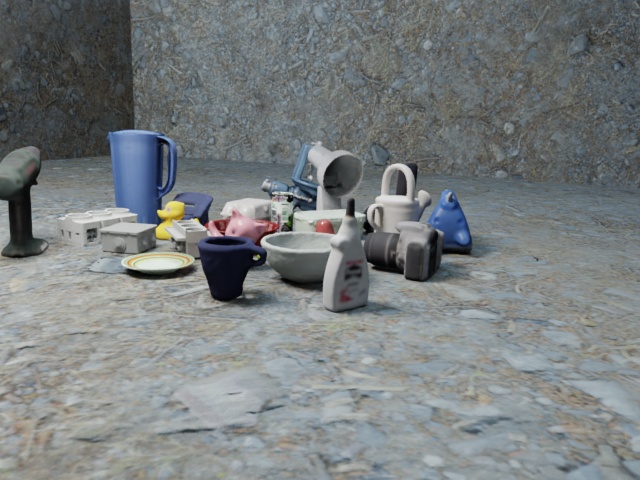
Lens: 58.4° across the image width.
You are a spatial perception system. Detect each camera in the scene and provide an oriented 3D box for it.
[{"bbox_3d":[0.163,0.010,1.122,0.136,0.101,0.143,7,13,24],"label":"camera"}]

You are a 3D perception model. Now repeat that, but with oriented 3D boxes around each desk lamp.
[{"bbox_3d":[0.019,-0.144,1.540,0.118,0.213,0.202,-5,14,-28],"label":"desk lamp"}]

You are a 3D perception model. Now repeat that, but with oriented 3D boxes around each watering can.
[{"bbox_3d":[0.179,-0.076,1.301,0.100,0.194,0.173,9,14,31],"label":"watering can"}]

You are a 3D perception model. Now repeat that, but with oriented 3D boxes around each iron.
[{"bbox_3d":[0.298,-0.057,1.356,0.118,0.141,0.258,4,12,9],"label":"iron"}]

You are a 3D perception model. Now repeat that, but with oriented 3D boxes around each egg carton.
[{"bbox_3d":[-0.182,-0.068,1.498,0.107,0.069,0.151,8,14,25],"label":"egg carton"}]

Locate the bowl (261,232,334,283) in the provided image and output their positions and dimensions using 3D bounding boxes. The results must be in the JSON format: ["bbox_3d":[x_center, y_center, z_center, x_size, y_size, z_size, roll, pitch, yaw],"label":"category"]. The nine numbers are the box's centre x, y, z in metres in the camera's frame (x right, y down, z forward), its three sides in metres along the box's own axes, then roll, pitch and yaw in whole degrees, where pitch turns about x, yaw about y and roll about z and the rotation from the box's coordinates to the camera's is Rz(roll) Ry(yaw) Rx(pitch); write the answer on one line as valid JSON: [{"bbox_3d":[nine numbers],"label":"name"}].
[{"bbox_3d":[-0.024,0.035,1.038,0.167,0.075,0.167,2,12,0],"label":"bowl"}]

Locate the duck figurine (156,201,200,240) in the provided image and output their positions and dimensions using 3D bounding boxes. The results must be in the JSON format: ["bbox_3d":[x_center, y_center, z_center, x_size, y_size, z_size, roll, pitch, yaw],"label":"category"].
[{"bbox_3d":[-0.334,-0.048,1.344,0.105,0.086,0.077,-2,13,-18],"label":"duck figurine"}]

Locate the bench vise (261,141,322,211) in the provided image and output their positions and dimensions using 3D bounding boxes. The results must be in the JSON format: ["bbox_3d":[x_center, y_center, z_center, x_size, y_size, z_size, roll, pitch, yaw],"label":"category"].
[{"bbox_3d":[-0.059,-0.179,1.674,0.208,0.220,0.121,-5,14,-28],"label":"bench vise"}]

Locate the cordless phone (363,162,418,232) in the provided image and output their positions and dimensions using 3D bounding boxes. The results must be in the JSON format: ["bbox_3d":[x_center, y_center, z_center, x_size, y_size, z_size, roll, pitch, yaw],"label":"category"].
[{"bbox_3d":[0.184,-0.107,1.466,0.148,0.185,0.094,-2,13,-19],"label":"cordless phone"}]

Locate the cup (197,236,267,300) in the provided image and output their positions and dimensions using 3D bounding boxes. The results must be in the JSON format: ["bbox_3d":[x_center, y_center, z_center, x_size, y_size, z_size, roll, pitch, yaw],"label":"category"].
[{"bbox_3d":[-0.137,0.048,0.915,0.117,0.095,0.092,7,13,21],"label":"cup"}]

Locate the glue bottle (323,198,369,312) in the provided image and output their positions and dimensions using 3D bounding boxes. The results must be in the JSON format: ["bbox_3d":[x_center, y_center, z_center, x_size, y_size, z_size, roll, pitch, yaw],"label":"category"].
[{"bbox_3d":[0.043,0.021,0.883,0.078,0.173,0.037,-9,16,-40],"label":"glue bottle"}]

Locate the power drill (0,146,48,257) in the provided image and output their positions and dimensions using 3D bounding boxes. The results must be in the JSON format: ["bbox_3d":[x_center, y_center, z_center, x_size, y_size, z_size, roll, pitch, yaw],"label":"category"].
[{"bbox_3d":[-0.603,-0.080,1.161,0.076,0.208,0.229,-1,13,-14],"label":"power drill"}]

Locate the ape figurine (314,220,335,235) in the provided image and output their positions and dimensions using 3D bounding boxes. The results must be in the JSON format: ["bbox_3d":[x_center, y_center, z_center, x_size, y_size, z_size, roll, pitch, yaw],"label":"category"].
[{"bbox_3d":[0.011,0.004,1.145,0.078,0.092,0.076,1,12,-5],"label":"ape figurine"}]

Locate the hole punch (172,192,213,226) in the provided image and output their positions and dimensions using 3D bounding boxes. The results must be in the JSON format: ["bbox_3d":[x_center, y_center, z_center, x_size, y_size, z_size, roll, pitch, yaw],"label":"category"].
[{"bbox_3d":[-0.327,-0.070,1.434,0.108,0.091,0.101,5,13,12],"label":"hole punch"}]

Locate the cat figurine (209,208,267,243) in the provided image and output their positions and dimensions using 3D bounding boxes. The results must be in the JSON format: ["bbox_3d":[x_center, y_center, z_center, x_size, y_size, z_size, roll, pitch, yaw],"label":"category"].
[{"bbox_3d":[-0.166,-0.005,1.101,0.127,0.118,0.067,9,14,30],"label":"cat figurine"}]
